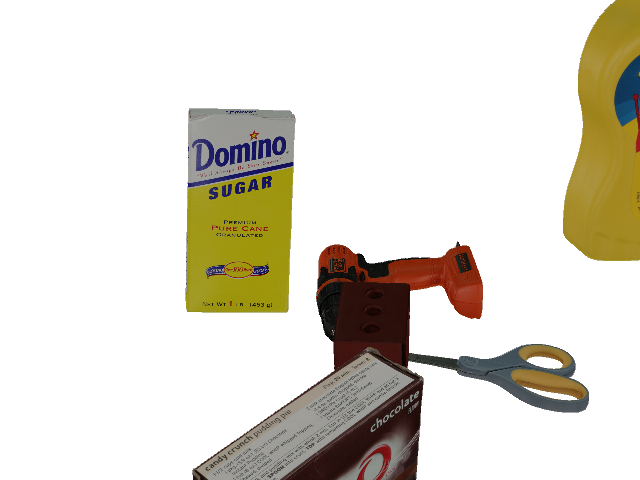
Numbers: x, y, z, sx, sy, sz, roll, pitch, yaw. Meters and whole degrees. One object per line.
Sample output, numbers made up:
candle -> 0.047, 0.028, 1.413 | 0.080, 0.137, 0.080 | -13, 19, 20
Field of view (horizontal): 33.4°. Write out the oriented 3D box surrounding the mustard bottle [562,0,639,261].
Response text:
mustard bottle -> 0.194, -0.085, 0.613 | 0.096, 0.192, 0.058 | -9, 29, -13

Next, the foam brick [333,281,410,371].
foam brick -> 0.039, 0.072, 0.785 | 0.053, 0.051, 0.078 | 1, 31, 6

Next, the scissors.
scissors -> 0.147, 0.107, 0.972 | 0.202, 0.016, 0.096 | 17, 30, 16

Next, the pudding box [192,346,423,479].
pudding box -> -0.003, 0.113, 0.483 | 0.039, 0.090, 0.113 | 29, 45, 33

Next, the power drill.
power drill -> 0.088, 0.057, 1.226 | 0.187, 0.057, 0.184 | -1, 28, -1

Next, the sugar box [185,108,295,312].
sugar box -> -0.072, -0.026, 0.938 | 0.093, 0.176, 0.048 | 0, 16, -8
